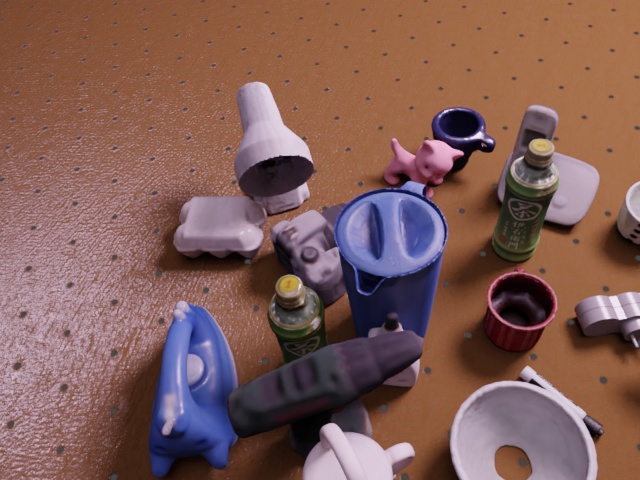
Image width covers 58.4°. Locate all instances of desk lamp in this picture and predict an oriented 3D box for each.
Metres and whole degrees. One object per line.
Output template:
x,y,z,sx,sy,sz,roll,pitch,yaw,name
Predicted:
-0.083,-0.137,0.945,0.118,0.214,0.203,-16,53,-5,desk lamp

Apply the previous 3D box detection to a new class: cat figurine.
0.174,-0.136,0.975,0.127,0.118,0.067,26,60,24,cat figurine

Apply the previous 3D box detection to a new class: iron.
-0.180,0.171,0.771,0.118,0.142,0.258,-9,53,0,iron

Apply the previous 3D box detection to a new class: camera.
0.008,0.003,0.900,0.137,0.101,0.142,-34,57,-18,camera

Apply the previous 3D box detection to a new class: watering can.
0.025,0.273,0.638,0.100,0.194,0.173,35,64,28,watering can

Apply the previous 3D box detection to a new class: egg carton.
-0.165,-0.020,0.958,0.150,0.069,0.107,-1,53,6,egg carton

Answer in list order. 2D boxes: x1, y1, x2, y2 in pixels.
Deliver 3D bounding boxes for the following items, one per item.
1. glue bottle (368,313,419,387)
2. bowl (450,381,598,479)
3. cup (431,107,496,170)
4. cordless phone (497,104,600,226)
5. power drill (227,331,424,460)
0.092,0.139,0.743,0.078,0.173,0.037,3,54,9,glue bottle
0.239,0.264,0.695,0.167,0.075,0.167,-3,53,4,bowl
0.250,-0.165,1.002,0.117,0.095,0.092,33,63,27,cup
0.365,-0.119,0.898,0.147,0.185,0.094,20,58,20,cordless phone
0.012,0.193,0.690,0.229,0.209,0.075,-16,53,-6,power drill
